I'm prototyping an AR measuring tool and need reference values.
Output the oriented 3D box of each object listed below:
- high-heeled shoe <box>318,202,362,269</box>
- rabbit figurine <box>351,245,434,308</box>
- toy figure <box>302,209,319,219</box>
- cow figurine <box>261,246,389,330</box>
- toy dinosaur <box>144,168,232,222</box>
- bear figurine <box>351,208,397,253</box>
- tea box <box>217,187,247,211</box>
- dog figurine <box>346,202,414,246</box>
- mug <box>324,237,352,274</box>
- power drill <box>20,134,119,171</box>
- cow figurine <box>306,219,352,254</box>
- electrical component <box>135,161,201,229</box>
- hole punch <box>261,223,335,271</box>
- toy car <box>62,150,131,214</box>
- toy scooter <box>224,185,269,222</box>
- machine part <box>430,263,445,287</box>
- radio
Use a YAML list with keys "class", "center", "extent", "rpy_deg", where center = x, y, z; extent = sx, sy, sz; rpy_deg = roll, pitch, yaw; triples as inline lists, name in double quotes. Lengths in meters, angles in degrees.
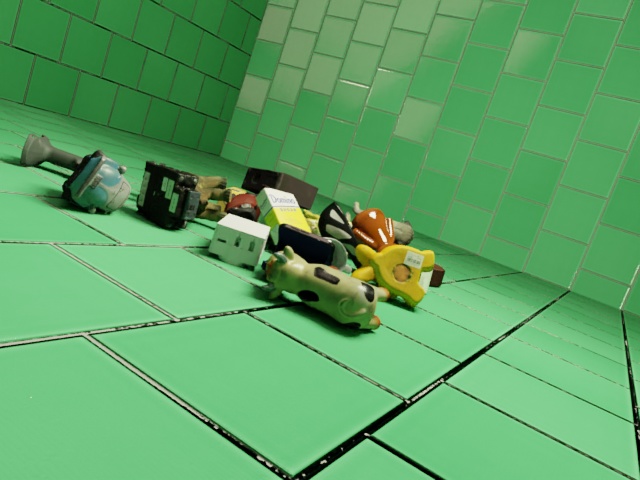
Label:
- class: "high-heeled shoe"
  center: [0.109, 0.009, 1.259]
  extent: [0.249, 0.145, 0.086]
  rpy_deg: [17, 9, 1]
- class: "rabbit figurine"
  center: [0.147, 0.074, 1.143]
  extent: [0.162, 0.122, 0.173]
  rpy_deg: [10, -6, 1]
- class: "toy figure"
  center: [0.003, -0.022, 1.464]
  extent: [0.180, 0.082, 0.089]
  rpy_deg: [20, -7, 44]
- class: "cow figurine"
  center: [-0.004, 0.073, 0.826]
  extent: [0.195, 0.085, 0.127]
  rpy_deg: [24, 4, 27]
- class: "toy dinosaur"
  center: [-0.324, -0.117, 1.279]
  extent: [0.198, 0.105, 0.472]
  rpy_deg: [12, 6, -20]
- class: "bear figurine"
  center: [0.160, 0.017, 1.413]
  extent: [0.196, 0.120, 0.132]
  rpy_deg: [61, -19, 18]
- class: "tea box"
  center: [-0.222, -0.099, 1.493]
  extent: [0.098, 0.068, 0.170]
  rpy_deg: [20, 9, -2]
- class: "dog figurine"
  center: [0.160, -0.009, 1.541]
  extent: [0.191, 0.172, 0.121]
  rpy_deg: [21, -32, 18]
- class: "mug"
  center: [0.010, 0.035, 1.109]
  extent: [0.109, 0.080, 0.107]
  rpy_deg: [23, -1, -21]
- class: "power drill"
  center: [-0.542, -0.169, 1.194]
  extent: [0.207, 0.086, 0.232]
  rpy_deg: [13, 8, -11]
- class: "cow figurine"
  center: [-0.004, -0.004, 1.327]
  extent: [0.167, 0.098, 0.068]
  rpy_deg: [-1, 8, -21]
- class: "electrical component"
  center: [-0.299, -0.086, 1.070]
  extent: [0.134, 0.114, 0.058]
  rpy_deg: [24, 14, 32]
- class: "hole punch"
  center: [-0.040, 0.045, 0.957]
  extent: [0.142, 0.092, 0.115]
  rpy_deg: [18, -26, 6]
- class: "toy car"
  center: [-0.411, -0.098, 1.001]
  extent: [0.102, 0.109, 0.162]
  rpy_deg: [40, -14, -27]
- class: "toy scooter"
  center: [-0.160, -0.091, 1.357]
  extent: [0.184, 0.075, 0.135]
  rpy_deg: [-2, 43, -23]
- class: "machine part"
  center: [0.257, 0.074, 1.483]
  extent: [0.179, 0.056, 0.179]
  rpy_deg: [19, 9, -3]
- class: "radio"
  center: [-0.121, -0.150, 1.540]
  extent: [0.131, 0.073, 0.230]
  rpy_deg: [22, -4, -35]
